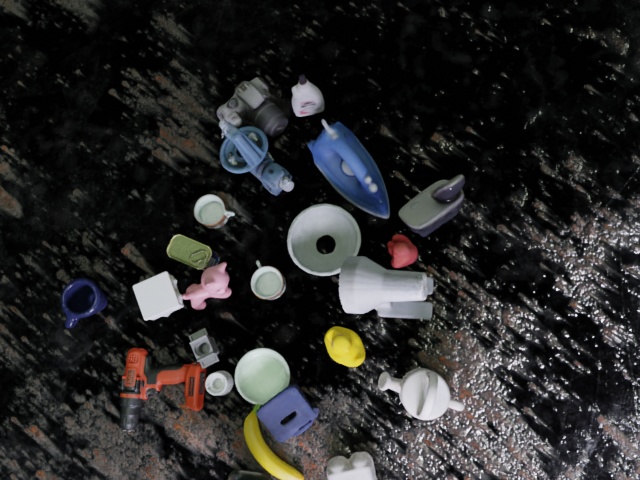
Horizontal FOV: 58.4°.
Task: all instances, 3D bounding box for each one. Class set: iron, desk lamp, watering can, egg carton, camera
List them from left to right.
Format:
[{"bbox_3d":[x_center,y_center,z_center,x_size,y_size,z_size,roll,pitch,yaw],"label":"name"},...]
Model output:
[{"bbox_3d":[-0.156,-0.305,1.380,0.143,0.101,0.136,-45,78,-4],"label":"camera"},{"bbox_3d":[0.079,-0.165,1.311,0.118,0.141,0.258,-38,78,-3],"label":"iron"},{"bbox_3d":[0.073,0.530,1.210,0.107,0.069,0.150,-14,78,2],"label":"egg carton"},{"bbox_3d":[0.146,0.103,1.215,0.203,0.213,0.118,2,79,6],"label":"desk lamp"},{"bbox_3d":[0.208,0.318,1.177,0.172,0.194,0.101,-5,78,4],"label":"watering can"}]

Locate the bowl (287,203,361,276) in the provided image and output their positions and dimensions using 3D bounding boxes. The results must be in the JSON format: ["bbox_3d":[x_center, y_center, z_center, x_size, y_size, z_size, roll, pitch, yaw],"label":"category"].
[{"bbox_3d":[0.012,0.005,1.317,0.167,0.075,0.167,-1,79,5],"label":"bowl"}]

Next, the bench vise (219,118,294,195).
[{"bbox_3d":[-0.143,-0.199,1.297,0.207,0.220,0.121,21,81,9],"label":"bench vise"}]

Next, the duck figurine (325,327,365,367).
[{"bbox_3d":[0.053,0.235,1.262,0.104,0.086,0.077,43,85,12],"label":"duck figurine"}]

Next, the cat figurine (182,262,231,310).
[{"bbox_3d":[-0.254,0.104,1.299,0.128,0.118,0.067,-28,77,-1],"label":"cat figurine"}]

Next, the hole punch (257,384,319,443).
[{"bbox_3d":[-0.068,0.376,1.242,0.108,0.091,0.101,-37,78,-3],"label":"hole punch"}]

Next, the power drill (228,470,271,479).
[{"bbox_3d":[-0.170,0.529,1.161,0.229,0.208,0.076,5,79,6],"label":"power drill"}]

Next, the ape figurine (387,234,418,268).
[{"bbox_3d":[0.184,0.024,1.289,0.076,0.092,0.078,22,81,9],"label":"ape figurine"}]

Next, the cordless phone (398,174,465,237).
[{"bbox_3d":[0.250,-0.086,1.257,0.147,0.185,0.094,-39,78,-3],"label":"cordless phone"}]

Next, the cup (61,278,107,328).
[{"bbox_3d":[-0.540,0.151,1.327,0.091,0.095,0.118,20,81,9],"label":"cup"}]

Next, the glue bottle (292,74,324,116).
[{"bbox_3d":[-0.034,-0.343,1.339,0.078,0.173,0.037,-15,78,2],"label":"glue bottle"}]
